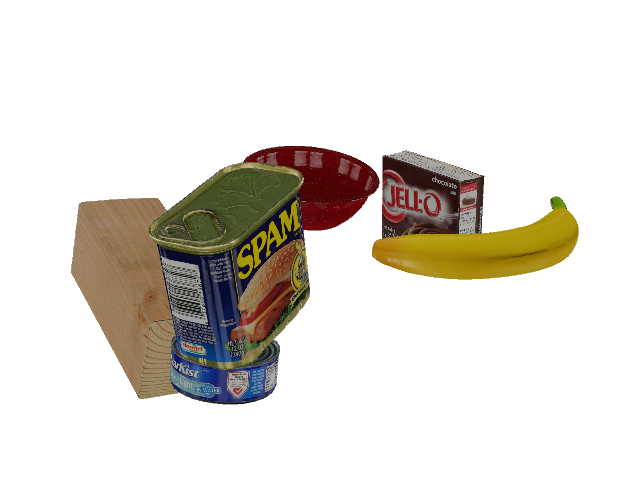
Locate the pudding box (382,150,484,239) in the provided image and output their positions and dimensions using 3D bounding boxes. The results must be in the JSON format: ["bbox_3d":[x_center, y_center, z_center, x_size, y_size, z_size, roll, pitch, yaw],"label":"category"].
[{"bbox_3d":[0.108,-0.032,1.048,0.039,0.090,0.114,-19,27,-36],"label":"pudding box"}]

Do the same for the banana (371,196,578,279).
[{"bbox_3d":[0.137,0.005,0.842,0.197,0.037,0.070,-11,23,-30],"label":"banana"}]

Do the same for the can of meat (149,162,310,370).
[{"bbox_3d":[-0.048,0.014,0.625,0.058,0.084,0.102,10,33,27],"label":"can of meat"}]

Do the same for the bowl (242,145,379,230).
[{"bbox_3d":[-0.015,-0.056,1.246,0.162,0.055,0.162,6,27,-3],"label":"bowl"}]

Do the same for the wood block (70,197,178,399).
[{"bbox_3d":[-0.168,0.050,1.049,0.090,0.091,0.206,-5,35,-31],"label":"wood block"}]

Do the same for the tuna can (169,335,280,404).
[{"bbox_3d":[-0.076,0.097,0.839,0.086,0.034,0.086,5,15,-1],"label":"tuna can"}]
